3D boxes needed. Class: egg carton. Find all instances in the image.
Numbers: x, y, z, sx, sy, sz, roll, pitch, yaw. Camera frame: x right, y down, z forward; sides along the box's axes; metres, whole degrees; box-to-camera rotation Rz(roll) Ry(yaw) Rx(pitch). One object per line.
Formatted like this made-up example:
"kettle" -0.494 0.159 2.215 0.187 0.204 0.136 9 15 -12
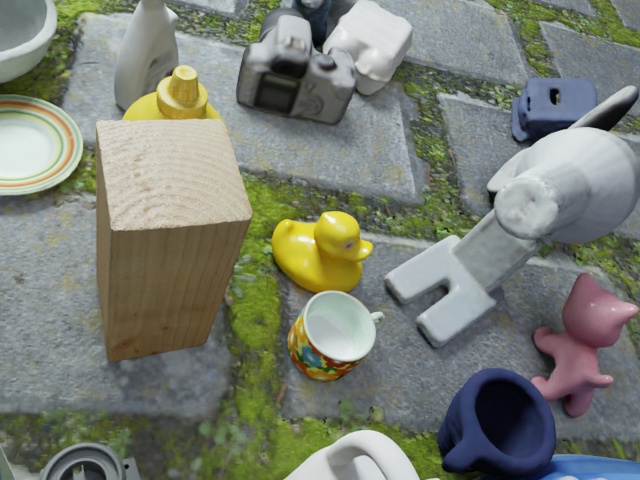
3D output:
"egg carton" 0.069 -0.278 0.817 0.107 0.069 0.150 29 51 -1

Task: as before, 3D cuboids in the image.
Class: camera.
"camera" -0.027 -0.237 0.731 0.143 0.100 0.137 10 54 -15

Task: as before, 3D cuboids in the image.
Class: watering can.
"watering can" 0.014 0.196 0.387 0.173 0.194 0.101 -30 71 -34

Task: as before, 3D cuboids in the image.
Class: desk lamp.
"desk lamp" 0.203 -0.008 0.590 0.204 0.213 0.117 -27 70 -34

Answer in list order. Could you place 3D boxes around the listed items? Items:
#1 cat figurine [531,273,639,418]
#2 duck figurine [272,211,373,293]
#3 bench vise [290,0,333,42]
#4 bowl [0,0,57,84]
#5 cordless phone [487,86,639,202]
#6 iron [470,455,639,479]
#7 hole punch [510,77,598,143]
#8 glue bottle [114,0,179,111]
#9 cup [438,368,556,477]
"cat figurine" 0.283 0.105 0.603 0.067 0.117 0.128 21 52 -6
"duck figurine" 0.005 0.002 0.587 0.104 0.086 0.077 27 51 -2
"bench vise" 0.026 -0.400 0.789 0.122 0.219 0.207 4 55 -18
"bowl" -0.365 -0.216 0.600 0.168 0.074 0.167 11 54 -14
"cordless phone" 0.308 -0.112 0.721 0.094 0.185 0.148 41 52 9
"iron" 0.253 0.230 0.490 0.259 0.141 0.118 12 53 -13
"hole punch" 0.348 -0.197 0.856 0.101 0.091 0.108 20 52 -7
"glue bottle" -0.180 -0.215 0.609 0.037 0.173 0.078 36 52 6
"cup" 0.138 0.179 0.510 0.118 0.095 0.091 -24 68 -33
